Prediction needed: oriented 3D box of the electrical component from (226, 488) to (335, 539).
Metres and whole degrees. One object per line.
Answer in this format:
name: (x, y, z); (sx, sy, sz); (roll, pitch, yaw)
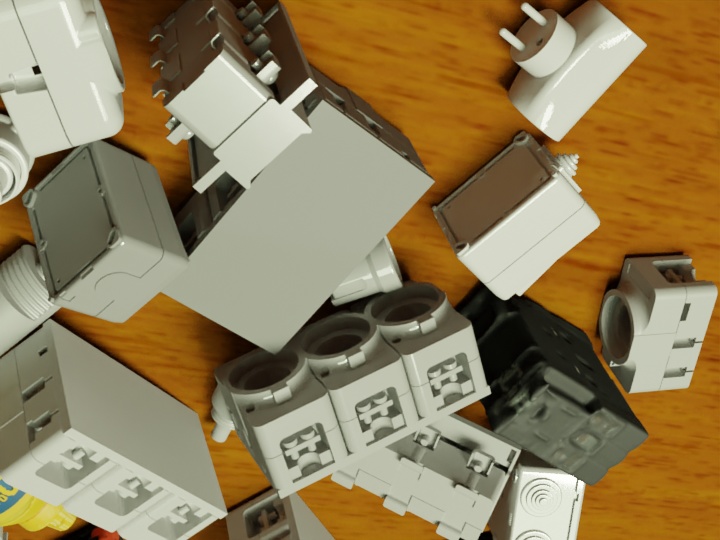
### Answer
electrical component: (-0.047, 0.242, 0.779); (0.062, 0.150, 0.089); (-29, 125, 4)

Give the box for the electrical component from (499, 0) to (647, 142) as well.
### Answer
electrical component: (0.117, -0.129, 0.641); (0.079, 0.043, 0.077); (31, 111, -29)

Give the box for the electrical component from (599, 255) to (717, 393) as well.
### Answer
electrical component: (0.209, 0.039, 0.771); (0.056, 0.050, 0.089); (-3, 123, -14)

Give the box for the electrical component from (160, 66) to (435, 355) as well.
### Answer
electrical component: (-0.043, -0.036, 0.650); (0.089, 0.061, 0.150); (32, 110, -30)

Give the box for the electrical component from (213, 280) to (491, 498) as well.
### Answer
electrical component: (-0.007, 0.068, 0.688); (0.150, 0.089, 0.061); (-24, 116, -15)

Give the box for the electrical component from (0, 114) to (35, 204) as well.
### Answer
electrical component: (-0.206, -0.055, 0.595); (0.048, 0.062, 0.048); (-7, 124, -10)

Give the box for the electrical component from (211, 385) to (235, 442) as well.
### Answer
electrical component: (-0.087, 0.093, 0.741); (0.035, 0.035, 0.061); (16, 120, -23)

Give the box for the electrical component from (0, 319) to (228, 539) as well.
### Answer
electrical component: (-0.162, 0.112, 0.682); (0.062, 0.089, 0.150); (-35, 137, 10)

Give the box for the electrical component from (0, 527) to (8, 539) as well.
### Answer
electrical component: (-0.284, 0.192, 0.751); (0.081, 0.042, 0.063); (-16, 127, -3)

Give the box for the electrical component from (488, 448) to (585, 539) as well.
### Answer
electrical component: (0.128, 0.169, 0.800); (0.048, 0.099, 0.099); (5, 104, -5)

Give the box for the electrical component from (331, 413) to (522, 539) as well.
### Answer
electrical component: (0.040, 0.133, 0.747); (0.121, 0.063, 0.078); (25, 120, 11)

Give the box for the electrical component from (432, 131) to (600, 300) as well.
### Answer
electrical component: (0.106, -0.036, 0.688); (0.096, 0.061, 0.061); (-40, 123, 13)

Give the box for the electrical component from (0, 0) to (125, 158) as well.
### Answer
electrical component: (-0.162, -0.115, 0.572); (0.059, 0.053, 0.095); (-16, 125, -3)

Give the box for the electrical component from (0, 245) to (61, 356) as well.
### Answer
electrical component: (-0.213, 0.020, 0.654); (0.081, 0.043, 0.043); (-37, 124, 11)

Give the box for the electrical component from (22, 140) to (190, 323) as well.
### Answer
electrical component: (-0.145, -0.026, 0.617); (0.062, 0.096, 0.061); (-38, 146, 21)

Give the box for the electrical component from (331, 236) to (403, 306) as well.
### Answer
electrical component: (0.000, 0.000, 0.699); (0.046, 0.040, 0.040); (-20, 126, 7)

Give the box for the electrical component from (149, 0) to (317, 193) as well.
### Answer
electrical component: (-0.071, -0.103, 0.562); (0.079, 0.121, 0.063); (-41, 120, 13)
